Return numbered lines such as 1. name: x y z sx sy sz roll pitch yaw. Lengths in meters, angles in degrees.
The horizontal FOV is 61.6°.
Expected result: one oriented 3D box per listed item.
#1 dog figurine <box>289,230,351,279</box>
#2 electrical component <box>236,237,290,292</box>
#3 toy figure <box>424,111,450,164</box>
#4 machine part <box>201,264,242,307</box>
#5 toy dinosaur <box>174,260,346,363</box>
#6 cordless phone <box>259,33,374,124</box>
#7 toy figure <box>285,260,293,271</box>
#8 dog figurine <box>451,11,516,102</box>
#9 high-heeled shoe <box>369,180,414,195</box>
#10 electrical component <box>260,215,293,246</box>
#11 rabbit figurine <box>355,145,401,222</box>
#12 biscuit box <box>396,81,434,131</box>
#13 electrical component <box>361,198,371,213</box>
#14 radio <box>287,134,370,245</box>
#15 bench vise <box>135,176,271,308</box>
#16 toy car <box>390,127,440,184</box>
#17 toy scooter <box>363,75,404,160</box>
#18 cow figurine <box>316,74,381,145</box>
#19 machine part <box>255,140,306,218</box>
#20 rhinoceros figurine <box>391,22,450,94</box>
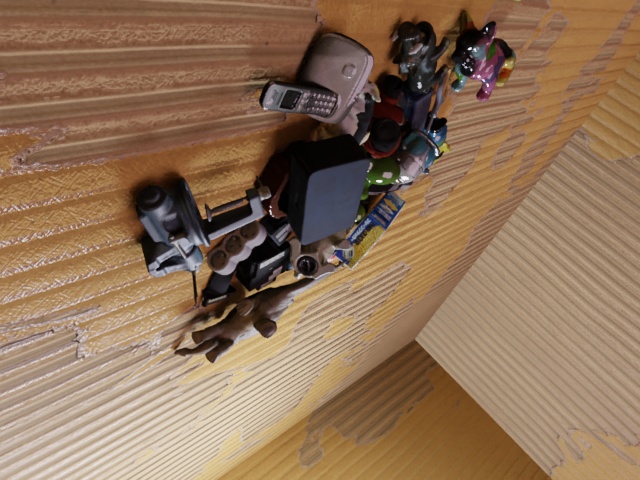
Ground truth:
1. dog figurine: 0.001 -0.003 1.279 0.172 0.121 0.191 -38 -168 16
2. electrical component: -0.135 0.058 1.260 0.115 0.058 0.134 -26 152 -33
3. toy figure: 0.284 -0.261 1.391 0.089 0.082 0.180 -29 163 1
4. machine part: -0.220 0.097 1.210 0.084 0.039 0.138 -13 145 -38
5. toy dinosaur: -0.146 0.172 1.301 0.472 0.105 0.198 -27 -176 9
6. cordless phone: -0.013 -0.268 0.876 0.184 0.089 0.146 -11 141 -47
7. toy figure: -0.039 0.014 1.351 0.154 0.057 0.064 -42 -164 -11
8. dog figurine: 0.368 -0.429 1.208 0.191 0.109 0.219 -46 153 -11
9. high-heeled shoe: 0.150 -0.153 1.401 0.249 0.086 0.145 -12 176 -25
10. electrical component: -0.103 -0.022 1.189 0.119 0.048 0.074 -42 157 -9
11. rabbit figurine: 0.088 -0.147 1.191 0.170 0.121 0.159 -25 126 16
12. biscuit box: 0.209 -0.282 1.250 0.063 0.059 0.202 -35 156 -20
13. electrical component: 0.100 -0.097 1.412 0.078 0.045 0.102 -14 152 2
14. radio: 0.012 -0.094 1.042 0.131 0.073 0.229 -20 151 -19
15. bench vise: -0.193 -0.025 0.911 0.241 0.129 0.223 -22 134 -6
16. toy car: 0.187 -0.182 1.243 0.162 0.109 0.103 -15 -136 43
17. toy scooter: 0.125 -0.238 1.117 0.135 0.075 0.184 131 -28 -67
18. cow figurine: 0.068 -0.242 1.014 0.167 0.098 0.068 -56 -163 28
19. machine part: -0.050 -0.123 1.092 0.179 0.056 0.179 -37 156 -20
20. rhinoceros figurine: 0.196 -0.367 1.071 0.112 0.073 0.190 -40 156 2
